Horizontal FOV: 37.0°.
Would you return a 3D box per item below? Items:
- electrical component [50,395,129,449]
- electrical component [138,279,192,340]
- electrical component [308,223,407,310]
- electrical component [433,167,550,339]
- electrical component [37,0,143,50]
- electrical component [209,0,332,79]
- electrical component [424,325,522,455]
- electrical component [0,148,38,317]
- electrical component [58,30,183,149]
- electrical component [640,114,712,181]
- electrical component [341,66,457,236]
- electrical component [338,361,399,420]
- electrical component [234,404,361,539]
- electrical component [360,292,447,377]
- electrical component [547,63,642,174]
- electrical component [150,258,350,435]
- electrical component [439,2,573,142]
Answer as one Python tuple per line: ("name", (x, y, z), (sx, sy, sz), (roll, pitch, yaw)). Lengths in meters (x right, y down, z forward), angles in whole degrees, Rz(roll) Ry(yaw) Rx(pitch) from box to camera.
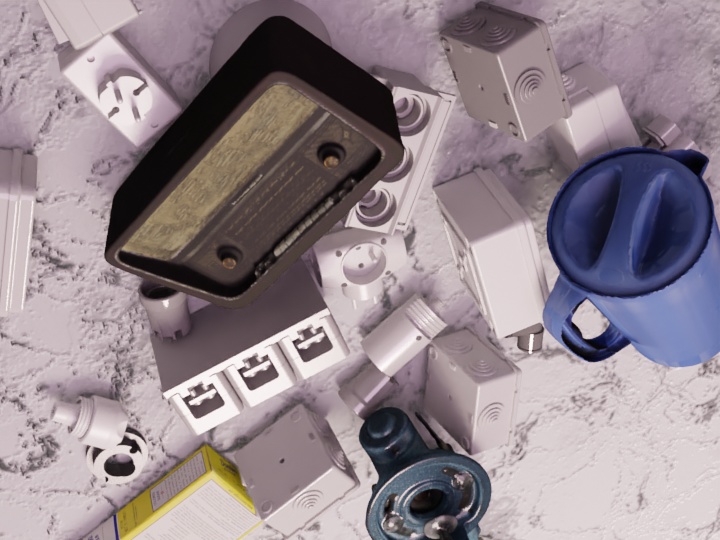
("electrical component", (-0.237, 0.130, 0.935), (0.062, 0.043, 0.043), (20, 111, -26))
("electrical component", (-0.163, 0.031, 0.906), (0.040, 0.040, 0.046), (-15, 128, -10))
("electrical component", (0.000, 0.000, 0.941), (0.077, 0.044, 0.079), (-16, 123, -10))
("electrical component", (0.114, -0.016, 0.933), (0.056, 0.108, 0.108), (-22, 124, -3))
("electrical component", (-0.203, -0.208, 0.738), (0.061, 0.061, 0.096), (-30, 124, -2))
("electrical component", (-0.066, -0.151, 0.833), (0.099, 0.064, 0.099), (-6, 132, -7))
("electrical component", (0.103, 0.114, 1.011), (0.048, 0.100, 0.099), (-14, 123, -26))
("electrical component", (-0.277, -0.030, 0.808), (0.057, 0.078, 0.113), (5, 117, -18))
("electrical component", (-0.173, -0.130, 0.786), (0.047, 0.075, 0.083), (-39, 124, 5))
("electrical component", (0.275, -0.094, 0.974), (0.057, 0.058, 0.078), (-45, 123, 6))
("electrical component", (0.018, -0.099, 0.878), (0.079, 0.063, 0.121), (9, 115, -23))
("electrical component", (0.009, 0.113, 1.014), (0.046, 0.040, 0.040), (-46, 123, 3))
("electrical component", (-0.061, 0.185, 0.996), (0.100, 0.099, 0.048), (-38, 136, 5))
("electrical component", (0.044, 0.055, 0.989), (0.081, 0.043, 0.043), (-42, 123, 8))
("electrical component", (0.195, -0.131, 0.921), (0.061, 0.061, 0.096), (-28, 124, -2))
("electrical component", (-0.094, 0.067, 0.920), (0.150, 0.089, 0.061), (-27, 124, -2))
("electrical component", (0.114, -0.157, 0.857), (0.048, 0.100, 0.099), (-35, 125, -13))
